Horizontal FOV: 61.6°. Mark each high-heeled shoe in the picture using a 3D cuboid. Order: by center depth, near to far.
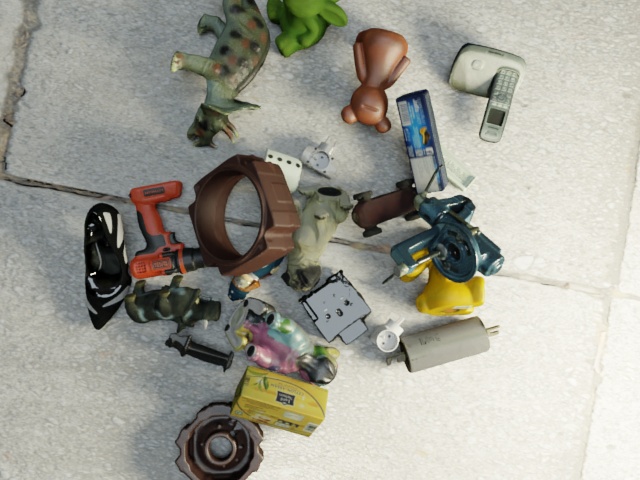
[{"bbox_3d":[-0.424,0.055,1.037,0.086,0.145,0.248,6,86,-2],"label":"high-heeled shoe"}]

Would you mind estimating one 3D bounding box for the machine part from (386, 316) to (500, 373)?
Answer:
[{"bbox_3d":[0.252,0.212,1.096,0.243,0.079,0.079,-14,88,-3],"label":"machine part"}]

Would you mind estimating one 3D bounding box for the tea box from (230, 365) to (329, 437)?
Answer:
[{"bbox_3d":[-0.080,0.316,1.049,0.170,0.098,0.068,21,45,-9],"label":"tea box"}]

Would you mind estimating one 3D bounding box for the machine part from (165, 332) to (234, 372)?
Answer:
[{"bbox_3d":[-0.241,0.223,1.079,0.139,0.084,0.039,24,54,-13],"label":"machine part"}]

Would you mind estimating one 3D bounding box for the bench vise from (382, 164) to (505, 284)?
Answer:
[{"bbox_3d":[0.217,-0.001,1.004,0.240,0.128,0.224,-23,66,-29],"label":"bench vise"}]

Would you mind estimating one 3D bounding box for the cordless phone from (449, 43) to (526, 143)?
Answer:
[{"bbox_3d":[0.335,-0.302,1.122,0.147,0.089,0.184,14,91,-3],"label":"cordless phone"}]

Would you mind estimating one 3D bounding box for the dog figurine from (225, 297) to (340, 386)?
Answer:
[{"bbox_3d":[-0.062,0.214,1.075,0.219,0.192,0.108,36,82,-35],"label":"dog figurine"}]

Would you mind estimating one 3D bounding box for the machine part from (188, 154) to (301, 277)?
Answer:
[{"bbox_3d":[-0.149,-0.045,1.020,0.201,0.087,0.201,-29,74,33],"label":"machine part"}]

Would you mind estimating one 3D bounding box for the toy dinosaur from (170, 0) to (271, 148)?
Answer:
[{"bbox_3d":[-0.172,-0.384,1.088,0.192,0.131,0.404,26,82,-14],"label":"toy dinosaur"}]

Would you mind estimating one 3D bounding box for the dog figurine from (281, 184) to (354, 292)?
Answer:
[{"bbox_3d":[-0.006,-0.004,1.100,0.121,0.172,0.190,30,128,35],"label":"dog figurine"}]

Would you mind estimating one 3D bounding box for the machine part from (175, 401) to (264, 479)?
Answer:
[{"bbox_3d":[-0.198,0.413,1.077,0.179,0.056,0.179,0,86,-3],"label":"machine part"}]

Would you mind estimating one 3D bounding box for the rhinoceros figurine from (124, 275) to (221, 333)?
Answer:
[{"bbox_3d":[-0.293,0.133,1.063,0.190,0.073,0.112,-1,114,6],"label":"rhinoceros figurine"}]

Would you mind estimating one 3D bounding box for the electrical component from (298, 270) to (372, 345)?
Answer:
[{"bbox_3d":[0.037,0.144,1.099,0.115,0.058,0.134,-37,89,-2],"label":"electrical component"}]

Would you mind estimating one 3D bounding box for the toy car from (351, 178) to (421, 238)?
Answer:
[{"bbox_3d":[0.137,-0.067,1.081,0.202,0.053,0.089,-21,94,-43],"label":"toy car"}]

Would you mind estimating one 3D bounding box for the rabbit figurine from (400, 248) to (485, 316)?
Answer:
[{"bbox_3d":[0.245,0.065,1.100,0.162,0.121,0.173,-2,74,6],"label":"rabbit figurine"}]

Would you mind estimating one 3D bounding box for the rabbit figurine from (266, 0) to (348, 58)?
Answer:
[{"bbox_3d":[-0.025,-0.448,1.065,0.159,0.170,0.121,-6,88,-2],"label":"rabbit figurine"}]

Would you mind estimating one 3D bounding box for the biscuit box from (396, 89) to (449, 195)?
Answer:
[{"bbox_3d":[0.207,-0.197,1.083,0.059,0.063,0.202,-7,108,26],"label":"biscuit box"}]

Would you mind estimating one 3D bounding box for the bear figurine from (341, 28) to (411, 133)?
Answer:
[{"bbox_3d":[0.114,-0.327,1.109,0.120,0.132,0.195,11,105,-1],"label":"bear figurine"}]

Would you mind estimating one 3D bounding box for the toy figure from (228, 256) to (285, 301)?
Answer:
[{"bbox_3d":[-0.135,0.062,1.096,0.154,0.057,0.064,-47,46,-4],"label":"toy figure"}]
